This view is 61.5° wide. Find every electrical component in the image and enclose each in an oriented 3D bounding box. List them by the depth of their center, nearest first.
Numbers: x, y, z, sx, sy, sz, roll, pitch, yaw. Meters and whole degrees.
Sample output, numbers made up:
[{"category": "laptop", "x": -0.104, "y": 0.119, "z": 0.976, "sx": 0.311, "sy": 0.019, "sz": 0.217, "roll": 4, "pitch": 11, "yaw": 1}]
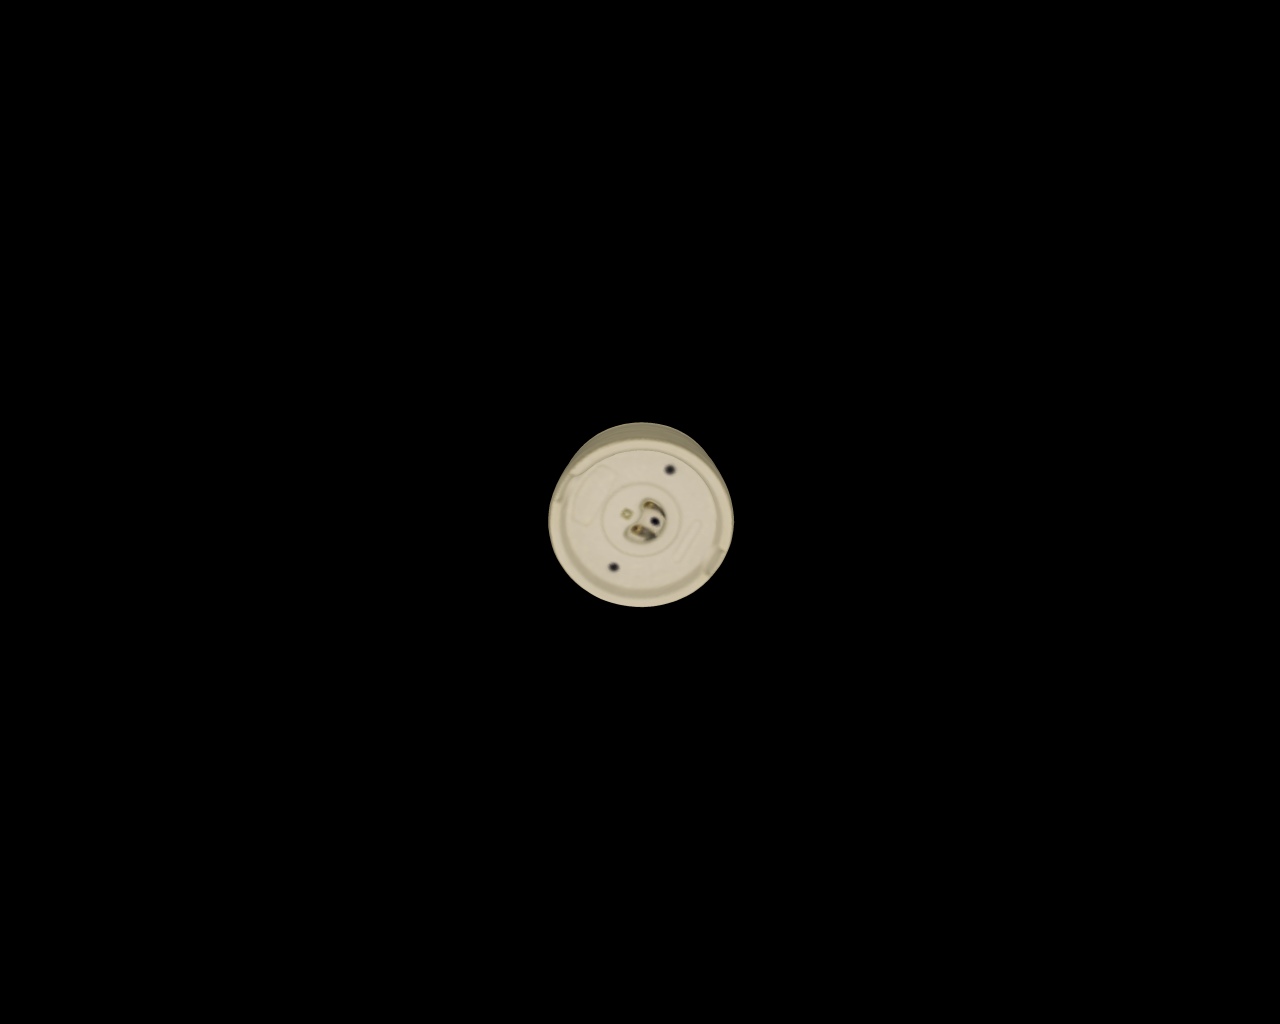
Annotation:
[{"category": "electrical component", "x": 0.001, "y": -0.003, "z": 0.650, "sx": 0.108, "sy": 0.108, "sz": 0.060, "roll": 0, "pitch": 21, "yaw": 0}]
